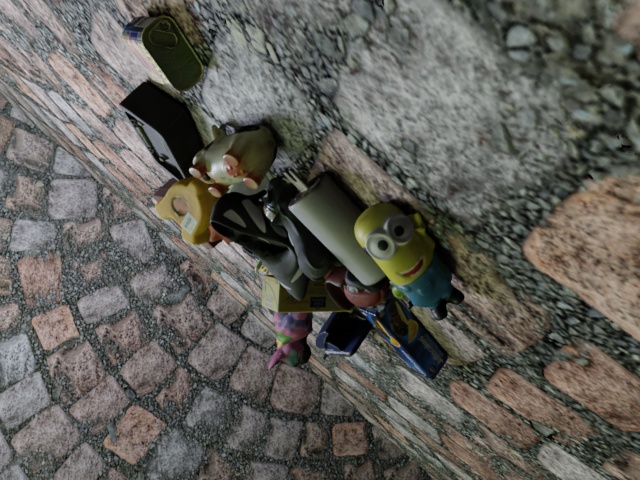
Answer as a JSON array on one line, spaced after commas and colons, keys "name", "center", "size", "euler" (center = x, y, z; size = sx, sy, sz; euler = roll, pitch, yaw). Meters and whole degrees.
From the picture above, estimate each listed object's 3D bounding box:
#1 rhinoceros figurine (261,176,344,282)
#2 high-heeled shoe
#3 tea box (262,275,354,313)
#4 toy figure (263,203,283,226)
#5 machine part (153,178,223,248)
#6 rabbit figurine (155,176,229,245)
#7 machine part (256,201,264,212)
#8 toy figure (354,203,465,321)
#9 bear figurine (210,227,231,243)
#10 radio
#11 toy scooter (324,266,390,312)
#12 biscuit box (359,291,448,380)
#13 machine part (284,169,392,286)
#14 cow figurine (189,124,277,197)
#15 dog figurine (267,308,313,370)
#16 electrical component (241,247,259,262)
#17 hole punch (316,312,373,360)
[{"name": "rhinoceros figurine", "center": [-0.032, -0.019, 0.862], "size": [0.112, 0.073, 0.190], "euler": [19, -141, -54]}, {"name": "high-heeled shoe", "center": [-0.096, 0.026, 0.911], "size": [0.086, 0.145, 0.248], "euler": [-9, 113, 35]}, {"name": "tea box", "center": [-0.024, 0.108, 1.095], "size": [0.169, 0.068, 0.098], "euler": [2, -179, -24]}, {"name": "toy figure", "center": [-0.074, -0.044, 1.004], "size": [0.064, 0.058, 0.154], "euler": [12, 154, 12]}, {"name": "machine part", "center": [-0.354, -0.077, 1.494], "size": [0.201, 0.087, 0.201], "euler": [48, 163, -26]}, {"name": "rabbit figurine", "center": [-0.218, -0.096, 1.062], "size": [0.122, 0.173, 0.162], "euler": [36, 118, 16]}, {"name": "machine part", "center": [-0.101, -0.023, 1.114], "size": [0.084, 0.039, 0.138], "euler": [-29, 105, 41]}, {"name": "toy figure", "center": [0.116, 0.029, 0.722], "size": [0.180, 0.082, 0.089], "euler": [46, 161, -24]}, {"name": "bear figurine", "center": [-0.277, -0.051, 1.322], "size": [0.195, 0.132, 0.120], "euler": [57, 164, -28]}, {"name": "radio", "center": [-0.304, -0.202, 1.082], "size": [0.131, 0.073, 0.229], "euler": [36, 162, 16]}, {"name": "toy scooter", "center": [0.062, 0.085, 0.967], "size": [0.184, 0.075, 0.135], "euler": [18, 144, 46]}, {"name": "biscuit box", "center": [0.164, 0.181, 1.033], "size": [0.202, 0.059, 0.063], "euler": [48, 163, -22]}, {"name": "machine part", "center": [0.037, -0.015, 0.791], "size": [0.243, 0.079, 0.079], "euler": [46, 163, -12]}, {"name": "cow figurine", "center": [-0.140, -0.134, 0.848], "size": [0.195, 0.127, 0.085], "euler": [-6, 132, 49]}, {"name": "dog figurine", "center": [-0.088, 0.208, 1.334], "size": [0.192, 0.219, 0.108], "euler": [29, -172, 3]}, {"name": "electrical component", "center": [-0.143, 0.042, 1.388], "size": [0.119, 0.048, 0.074], "euler": [34, 162, 24]}, {"name": "hole punch", "center": [0.043, 0.204, 1.253], "size": [0.092, 0.142, 0.116], "euler": [45, 149, -17]}]
